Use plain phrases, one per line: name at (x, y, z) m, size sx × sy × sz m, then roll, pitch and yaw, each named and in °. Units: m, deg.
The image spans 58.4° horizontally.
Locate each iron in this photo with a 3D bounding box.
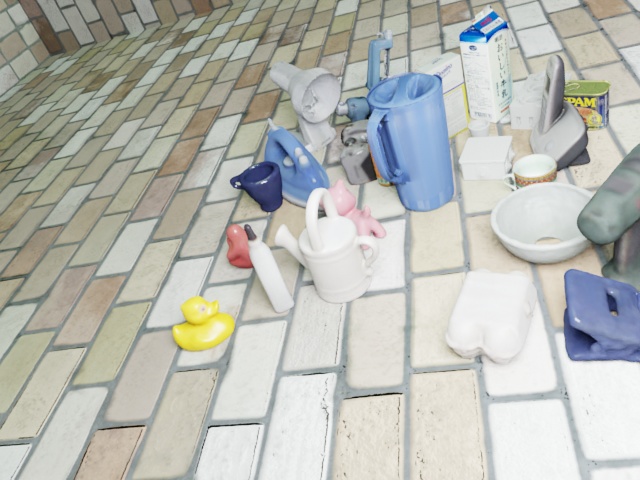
iron at (-0.051, -0.171, 1.247) m, size 0.119 × 0.142 × 0.257 m, roll -28°, pitch 37°, yaw -11°

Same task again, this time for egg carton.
egg carton at (0.243, 0.104, 0.808) m, size 0.107 × 0.069 × 0.150 m, roll 3°, pitch 42°, yaw 29°

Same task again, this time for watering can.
watering can at (0.008, 0.005, 0.945) m, size 0.172 × 0.194 × 0.101 m, roll -14°, pitch 36°, yaw 9°

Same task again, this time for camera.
camera at (0.118, -0.206, 1.246) m, size 0.136 × 0.101 × 0.143 m, roll -8°, pitch 38°, yaw 16°

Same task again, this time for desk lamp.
desk lamp at (-0.036, -0.320, 1.373) m, size 0.118 × 0.214 × 0.202 m, roll -37°, pitch 39°, yaw -21°

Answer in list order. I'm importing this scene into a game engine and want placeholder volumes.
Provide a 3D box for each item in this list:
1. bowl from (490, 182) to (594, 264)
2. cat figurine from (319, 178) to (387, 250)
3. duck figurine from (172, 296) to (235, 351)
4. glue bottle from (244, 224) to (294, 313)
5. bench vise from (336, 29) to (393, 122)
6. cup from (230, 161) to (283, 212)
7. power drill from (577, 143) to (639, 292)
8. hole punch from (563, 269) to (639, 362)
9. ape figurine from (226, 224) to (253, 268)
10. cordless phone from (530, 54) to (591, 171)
bowl at (0.358, -0.015, 0.904) m, size 0.167 × 0.075 × 0.167 m, roll -13°, pitch 36°, yaw 10°
cat figurine at (0.053, -0.057, 1.068) m, size 0.067 × 0.118 × 0.127 m, roll -39°, pitch 40°, yaw -24°
duck figurine at (-0.207, 0.135, 0.973) m, size 0.104 × 0.086 × 0.077 m, roll -19°, pitch 36°, yaw 2°
glue bottle at (-0.093, 0.041, 0.965) m, size 0.037 × 0.173 × 0.078 m, roll -25°, pitch 36°, yaw -6°
bench vise at (0.135, -0.361, 1.336) m, size 0.208 × 0.220 × 0.121 m, roll -36°, pitch 39°, yaw -20°
cup at (-0.130, -0.107, 1.242) m, size 0.117 × 0.095 × 0.091 m, roll -8°, pitch 38°, yaw 17°
power drill at (0.443, -0.041, 0.781) m, size 0.230 × 0.209 × 0.075 m, roll -35°, pitch 38°, yaw -19°
hole punch at (0.369, 0.093, 0.743) m, size 0.101 × 0.091 × 0.109 m, roll -4°, pitch 39°, yaw 21°
ape figurine at (-0.152, 0.007, 1.107) m, size 0.078 × 0.092 × 0.075 m, roll -37°, pitch 39°, yaw -22°
cordless phone at (0.438, -0.234, 1.055) m, size 0.094 × 0.185 × 0.147 m, roll -13°, pitch 37°, yaw 11°
